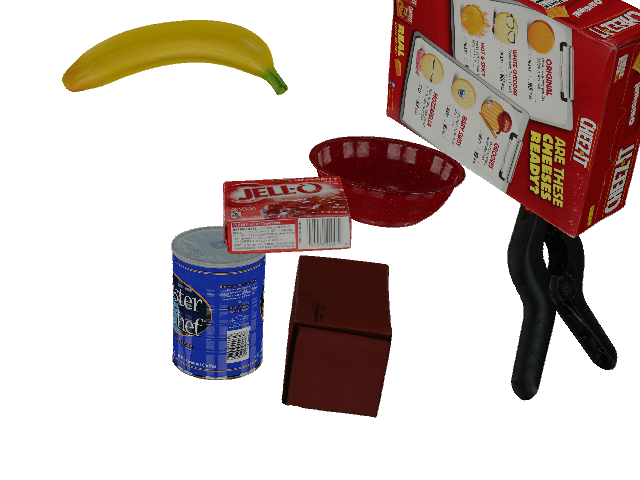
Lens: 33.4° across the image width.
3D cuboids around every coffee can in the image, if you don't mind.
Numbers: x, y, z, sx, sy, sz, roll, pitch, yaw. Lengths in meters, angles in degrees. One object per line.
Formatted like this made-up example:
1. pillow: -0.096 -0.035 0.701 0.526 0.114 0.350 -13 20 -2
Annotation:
1. coffee can: -0.112 0.067 1.173 0.103 0.140 0.103 2 22 -1

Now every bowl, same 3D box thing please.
1. bowl: 0.066 -0.056 1.103 0.162 0.055 0.162 5 24 -3

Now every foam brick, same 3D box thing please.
1. foam brick: 0.009 0.049 0.578 0.053 0.051 0.078 8 27 -1

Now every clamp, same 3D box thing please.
1. clamp: 0.192 0.050 0.909 0.120 0.171 0.039 -23 7 -40

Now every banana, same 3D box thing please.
1. banana: -0.129 -0.165 0.949 0.197 0.069 0.037 -1 -33 -4

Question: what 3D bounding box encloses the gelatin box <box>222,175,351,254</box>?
1. gelatin box: -0.026 -0.020 0.766 0.089 0.030 0.073 -3 25 -4

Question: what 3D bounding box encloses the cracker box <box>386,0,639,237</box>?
1. cracker box: 0.148 -0.128 0.820 0.072 0.164 0.214 -28 48 -30
